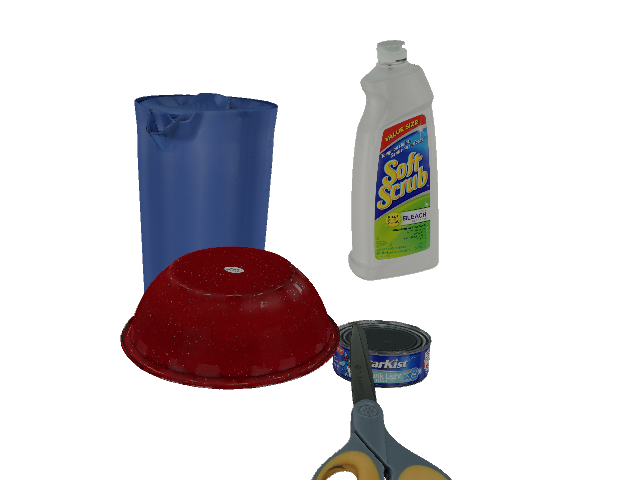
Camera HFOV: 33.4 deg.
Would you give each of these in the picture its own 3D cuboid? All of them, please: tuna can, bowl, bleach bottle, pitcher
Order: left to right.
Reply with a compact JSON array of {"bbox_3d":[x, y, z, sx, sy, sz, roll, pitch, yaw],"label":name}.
[{"bbox_3d":[-0.106,-0.020,1.027,0.149,0.243,0.145,-2,15,-19],"label":"pitcher"},{"bbox_3d":[-0.065,0.046,0.778,0.162,0.055,0.162,2,22,-1],"label":"bowl"},{"bbox_3d":[0.053,0.099,0.935,0.086,0.034,0.086,2,14,-1],"label":"tuna can"},{"bbox_3d":[0.074,-0.087,1.147,0.102,0.251,0.068,-10,23,-12],"label":"bleach bottle"}]

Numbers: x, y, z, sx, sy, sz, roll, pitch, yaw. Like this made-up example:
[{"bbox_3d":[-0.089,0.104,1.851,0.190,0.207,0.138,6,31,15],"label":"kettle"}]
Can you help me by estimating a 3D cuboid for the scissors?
[{"bbox_3d":[0.045,0.114,0.626,0.096,0.016,0.201,13,31,8],"label":"scissors"}]
